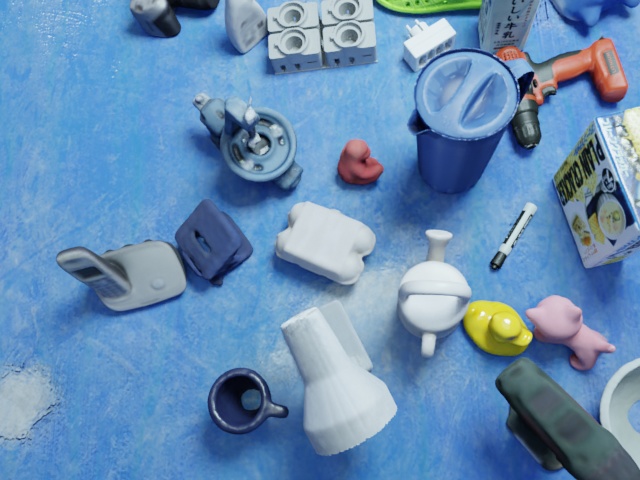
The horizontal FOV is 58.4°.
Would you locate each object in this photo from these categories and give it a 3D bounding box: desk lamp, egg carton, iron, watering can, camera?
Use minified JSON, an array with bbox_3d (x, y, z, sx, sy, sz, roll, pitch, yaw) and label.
[{"bbox_3d":[0.013,0.178,0.787,0.118,0.214,0.203,-28,73,0],"label":"desk lamp"},{"bbox_3d":[0.008,0.003,0.910,0.150,0.069,0.107,21,79,13],"label":"egg carton"},{"bbox_3d":[0.433,-0.493,0.951,0.118,0.141,0.258,-25,73,0],"label":"iron"},{"bbox_3d":[0.157,0.073,0.806,0.101,0.194,0.173,-16,73,3],"label":"watering can"},{"bbox_3d":[-0.263,-0.459,1.055,0.136,0.101,0.143,13,77,11],"label":"camera"}]

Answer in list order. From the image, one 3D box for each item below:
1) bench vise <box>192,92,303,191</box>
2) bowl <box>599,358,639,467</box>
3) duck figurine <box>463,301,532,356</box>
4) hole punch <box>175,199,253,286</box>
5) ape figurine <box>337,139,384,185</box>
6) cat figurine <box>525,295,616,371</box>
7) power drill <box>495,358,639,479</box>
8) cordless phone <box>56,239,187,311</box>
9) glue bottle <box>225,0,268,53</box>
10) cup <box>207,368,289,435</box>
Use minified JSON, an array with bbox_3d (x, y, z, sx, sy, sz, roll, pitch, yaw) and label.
[{"bbox_3d":[-0.133,-0.169,0.897,0.207,0.220,0.121,20,78,13],"label":"bench vise"},{"bbox_3d":[0.460,0.244,0.782,0.167,0.075,0.167,-2,75,7],"label":"bowl"},{"bbox_3d":[0.261,0.125,0.835,0.104,0.086,0.077,31,81,14],"label":"duck figurine"},{"bbox_3d":[-0.176,0.005,0.923,0.101,0.091,0.108,-39,73,-4],"label":"hole punch"},{"bbox_3d":[0.062,-0.132,0.928,0.076,0.092,0.078,-19,73,2],"label":"ape figurine"},{"bbox_3d":[0.352,0.124,0.807,0.127,0.118,0.067,34,82,15],"label":"cat figurine"},{"bbox_3d":[0.314,0.254,0.729,0.075,0.208,0.229,-41,74,-4],"label":"power drill"},{"bbox_3d":[-0.300,0.043,0.880,0.147,0.185,0.094,-18,73,3],"label":"cordless phone"},{"bbox_3d":[-0.138,-0.398,0.984,0.078,0.173,0.037,-43,73,-5],"label":"glue bottle"},{"bbox_3d":[-0.096,0.240,0.846,0.117,0.095,0.092,10,77,10],"label":"cup"}]
